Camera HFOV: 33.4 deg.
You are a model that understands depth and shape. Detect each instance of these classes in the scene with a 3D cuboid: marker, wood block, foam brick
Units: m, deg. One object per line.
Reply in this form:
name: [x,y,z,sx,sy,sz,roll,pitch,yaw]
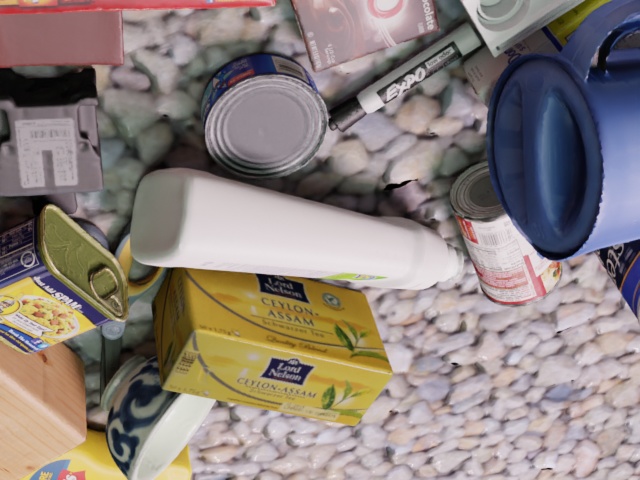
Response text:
marker: [0.057,-0.113,0.750,0.121,0.020,0.020,-32,130,11]
wood block: [-0.269,0.082,0.776,0.090,0.091,0.206,-29,130,11]
foam brick: [-0.160,-0.140,0.649,0.078,0.051,0.053,-3,128,-13]

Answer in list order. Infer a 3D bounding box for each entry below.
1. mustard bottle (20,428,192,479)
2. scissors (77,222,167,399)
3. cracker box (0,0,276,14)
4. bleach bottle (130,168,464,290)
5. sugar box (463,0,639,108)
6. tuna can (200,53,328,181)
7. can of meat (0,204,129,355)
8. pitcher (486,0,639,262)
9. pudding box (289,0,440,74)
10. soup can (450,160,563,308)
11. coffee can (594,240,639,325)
mustard bottle: [-0.213,0.200,0.910,0.191,0.058,0.096,15,127,-25]
scissors: [-0.178,0.057,0.831,0.096,0.016,0.202,15,123,-23]
cracker box: [-0.106,-0.230,0.551,0.164,0.072,0.214,-5,116,-13]
bleach bottle: [-0.005,0.001,0.790,0.250,0.103,0.068,10,84,-31]
sugar box: [0.195,-0.141,0.748,0.176,0.048,0.093,-35,132,18]
tuna can: [-0.039,-0.085,0.738,0.086,0.034,0.086,-8,130,-9]
can of meat: [-0.197,0.032,0.749,0.084,0.057,0.102,-23,142,14]
pitcher: [0.245,-0.079,0.704,0.242,0.149,0.145,-11,86,-19]
pudding box: [0.021,-0.173,0.678,0.090,0.039,0.113,-19,131,0]
soup can: [0.145,-0.005,0.831,0.068,0.068,0.102,-23,130,4]
coffee can: [0.263,-0.002,0.817,0.102,0.140,0.103,-8,130,-9]
